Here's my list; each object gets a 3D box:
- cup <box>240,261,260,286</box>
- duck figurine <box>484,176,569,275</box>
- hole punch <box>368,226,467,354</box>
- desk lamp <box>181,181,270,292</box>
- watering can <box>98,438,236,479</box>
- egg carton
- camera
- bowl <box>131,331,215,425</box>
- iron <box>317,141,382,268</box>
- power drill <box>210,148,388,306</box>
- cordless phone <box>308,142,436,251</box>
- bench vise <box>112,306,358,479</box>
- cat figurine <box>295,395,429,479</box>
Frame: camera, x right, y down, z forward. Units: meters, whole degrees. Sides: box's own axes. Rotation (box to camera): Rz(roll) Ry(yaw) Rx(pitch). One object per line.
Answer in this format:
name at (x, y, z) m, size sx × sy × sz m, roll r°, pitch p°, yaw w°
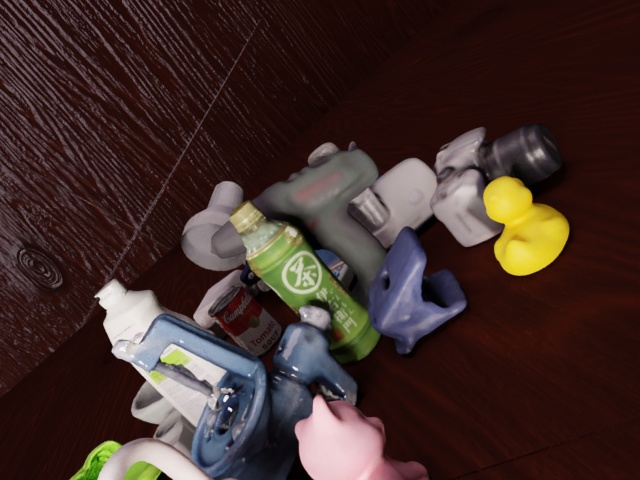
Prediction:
cup at (-0.077, 0.054, 1.009) m, size 0.118 × 0.095 × 0.091 m, roll -50°, pitch 18°, yaw -28°
duck figurine at (0.199, -0.022, 0.582) m, size 0.077 × 0.086 × 0.105 m, roll -28°, pitch 20°, yaw 38°
hole punch at (0.091, 0.052, 0.624) m, size 0.101 × 0.091 × 0.108 m, roll -38°, pitch 16°, yaw 12°
desk lamp at (-0.146, -0.002, 1.101) m, size 0.117 × 0.214 × 0.203 m, roll -32°, pitch 18°, yaw 29°
watering can at (-0.080, 0.218, 0.384) m, size 0.173 × 0.194 × 0.100 m, roll -41°, pitch 16°, yaw 0°
egg carton at (-0.179, 0.123, 1.108) m, size 0.107 × 0.069 × 0.150 m, roll -35°, pitch 17°, yaw 20°
camera at (0.211, -0.085, 0.697) m, size 0.136 × 0.101 × 0.143 m, roll -28°, pitch 20°, yaw 39°
bowl at (-0.203, 0.224, 0.881) m, size 0.167 × 0.075 × 0.167 m, roll -37°, pitch 16°, yaw 13°
iron at (0.013, -0.036, 0.952) m, size 0.258 × 0.141 × 0.118 m, roll -42°, pitch 16°, yaw -3°
power drill at (0.007, 0.003, 0.738) m, size 0.230 × 0.209 × 0.075 m, roll -43°, pitch 16°, yaw -9°
cordless phone at (0.083, -0.086, 0.843) m, size 0.147 × 0.185 × 0.094 m, roll -40°, pitch 16°, yaw 3°
bench vise at (-0.083, 0.134, 0.572) m, size 0.121 × 0.220 × 0.208 m, roll -25°, pitch 22°, yaw 44°
cat figurine at (0.029, 0.165, 0.413) m, size 0.067 × 0.118 × 0.127 m, roll -42°, pitch 16°, yaw -5°
